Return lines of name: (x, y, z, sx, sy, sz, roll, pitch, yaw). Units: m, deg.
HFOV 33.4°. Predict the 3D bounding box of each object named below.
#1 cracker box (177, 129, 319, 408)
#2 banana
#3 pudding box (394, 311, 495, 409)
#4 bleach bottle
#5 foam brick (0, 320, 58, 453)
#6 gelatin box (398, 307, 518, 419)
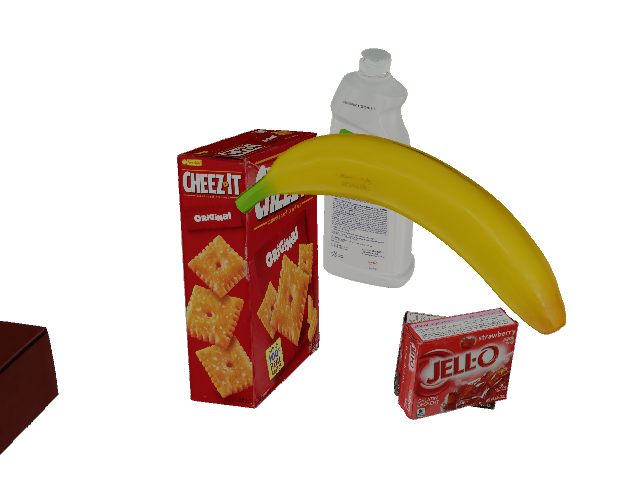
cracker box: (-0.056, 0.018, 0.944, 0.072, 0.214, 0.164, 5, 15, 19)
banana: (0.052, -0.015, 0.598, 0.198, 0.070, 0.037, 22, 10, 14)
pudding box: (0.141, 0.130, 1.165, 0.113, 0.090, 0.039, 7, 23, 3)
bleach bottle: (0.057, -0.075, 1.110, 0.103, 0.251, 0.068, 12, 33, 14)
foam brick: (-0.209, 0.092, 0.666, 0.053, 0.051, 0.078, 7, 29, 21)
gelatin box: (0.107, 0.096, 0.836, 0.089, 0.073, 0.030, -8, 30, -21)
